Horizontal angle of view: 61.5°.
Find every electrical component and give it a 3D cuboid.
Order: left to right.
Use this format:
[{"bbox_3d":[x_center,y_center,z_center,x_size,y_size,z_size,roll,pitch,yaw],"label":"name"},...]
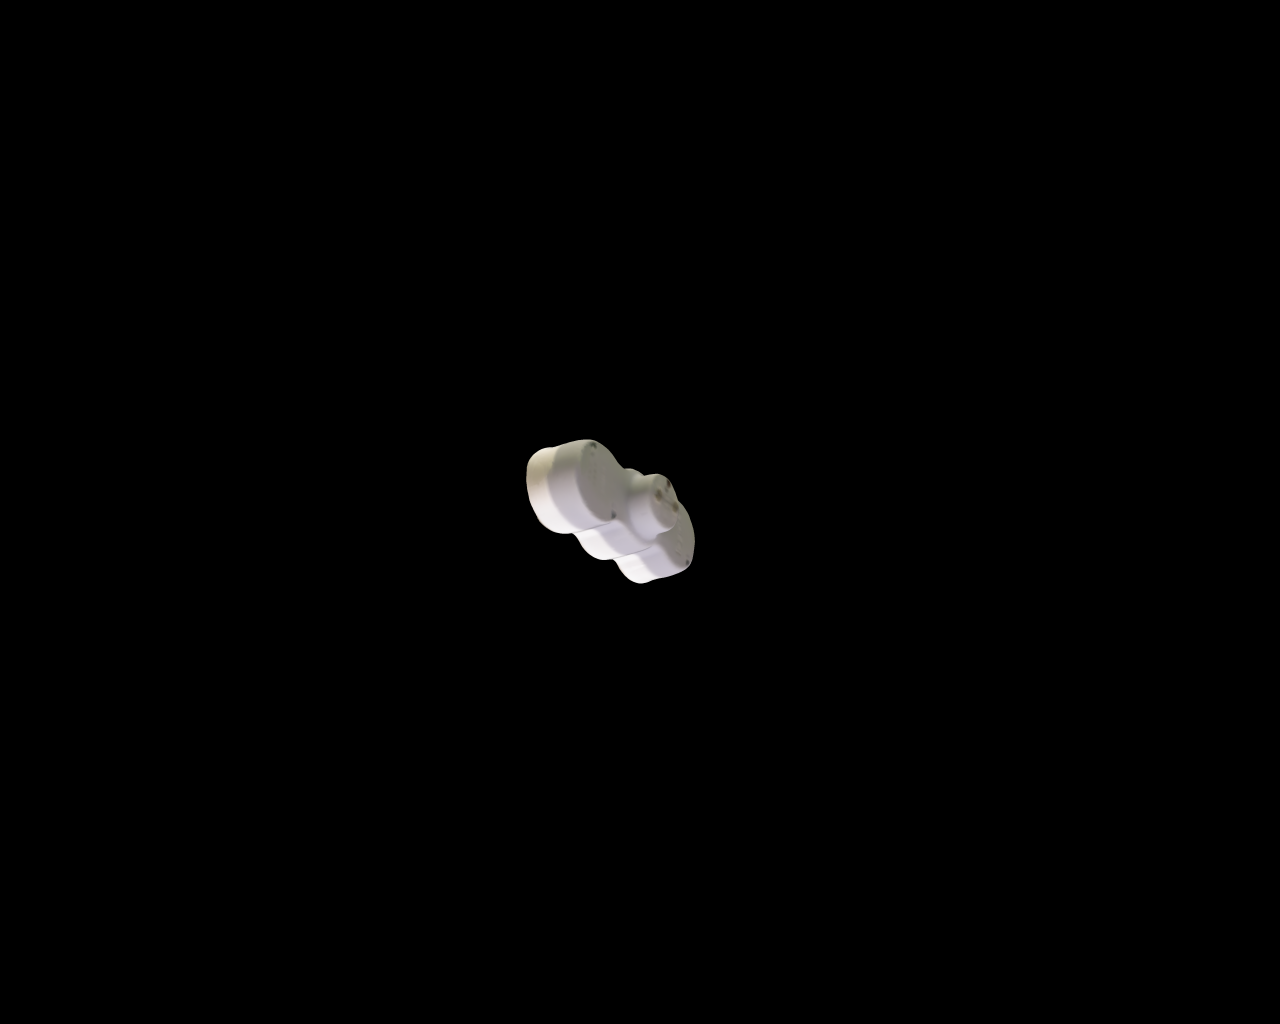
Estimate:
[{"bbox_3d":[0.001,-0.003,0.650,0.073,0.052,0.138,-16,-31,28],"label":"electrical component"}]
